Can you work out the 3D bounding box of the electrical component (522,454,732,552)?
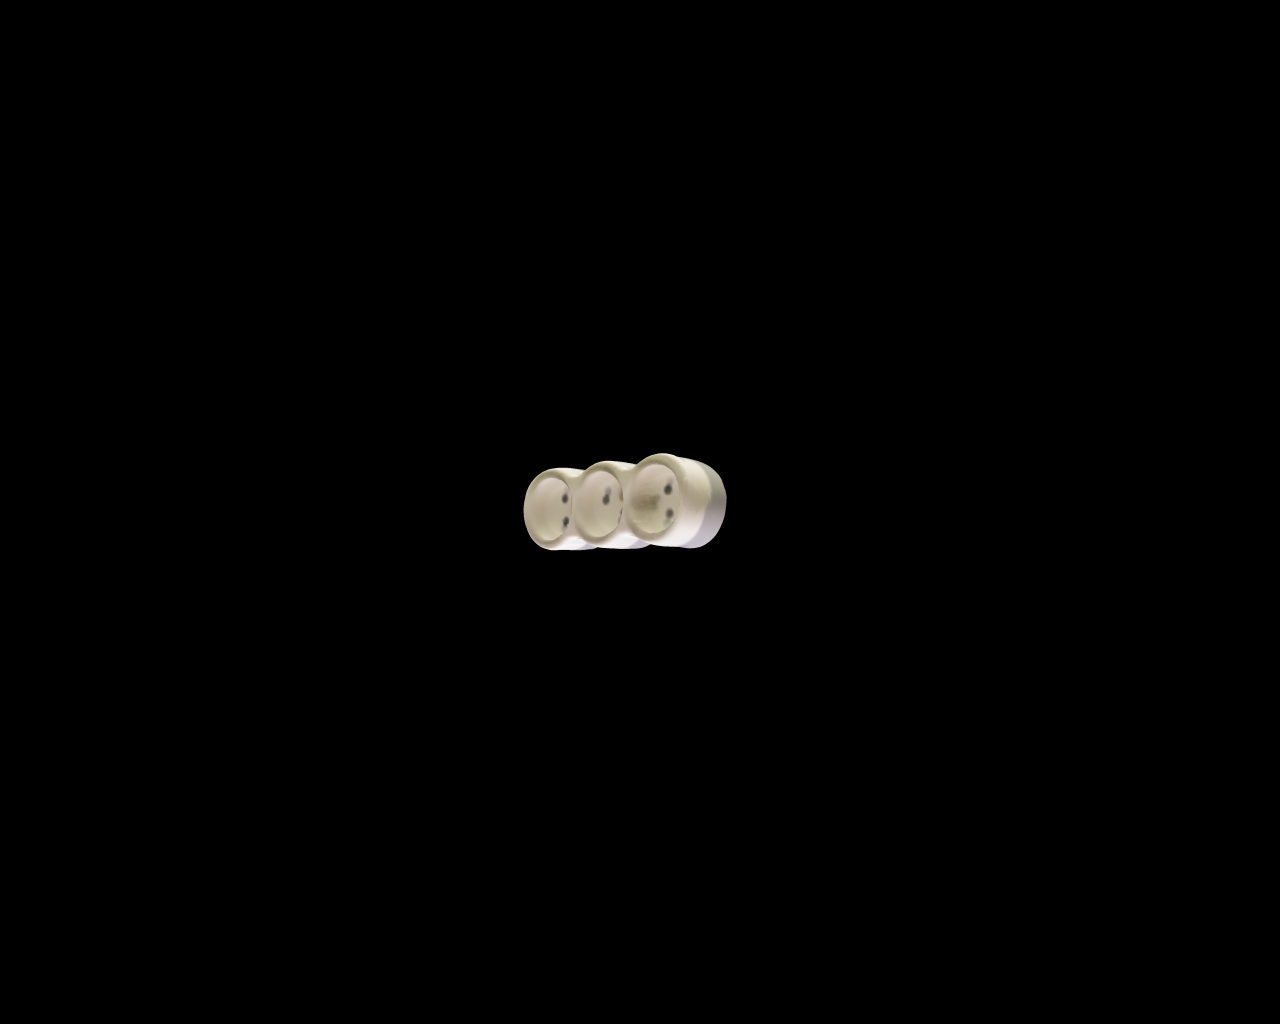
[{"bbox_3d":[0.001,-0.003,0.650,0.138,0.052,0.074,-4,-6,43],"label":"electrical component"}]
